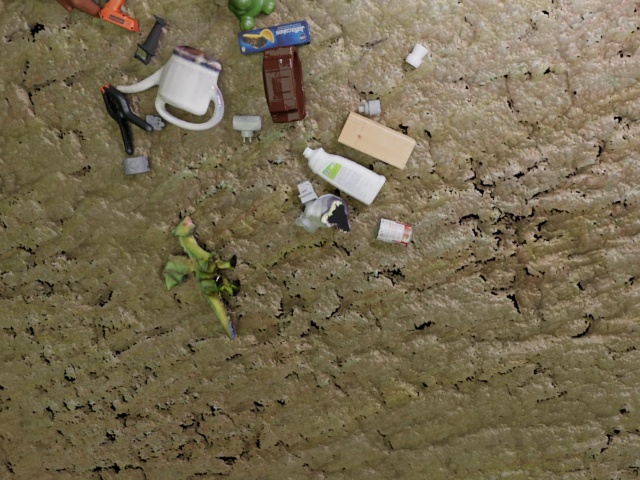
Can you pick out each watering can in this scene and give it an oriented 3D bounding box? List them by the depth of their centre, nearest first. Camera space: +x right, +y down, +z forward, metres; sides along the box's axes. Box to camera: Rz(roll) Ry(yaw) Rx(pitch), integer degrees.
[{"bbox_3d":[-0.422,-0.455,1.489,0.349,0.104,0.222,26,101,9],"label":"watering can"}]

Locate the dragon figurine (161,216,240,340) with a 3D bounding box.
[{"bbox_3d":[-0.396,0.127,1.662,0.243,0.123,0.406,4,104,20],"label":"dragon figurine"}]

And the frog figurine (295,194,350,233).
[{"bbox_3d":[0.005,-0.079,1.568,0.138,0.160,0.122,-2,96,-41],"label":"frog figurine"}]
